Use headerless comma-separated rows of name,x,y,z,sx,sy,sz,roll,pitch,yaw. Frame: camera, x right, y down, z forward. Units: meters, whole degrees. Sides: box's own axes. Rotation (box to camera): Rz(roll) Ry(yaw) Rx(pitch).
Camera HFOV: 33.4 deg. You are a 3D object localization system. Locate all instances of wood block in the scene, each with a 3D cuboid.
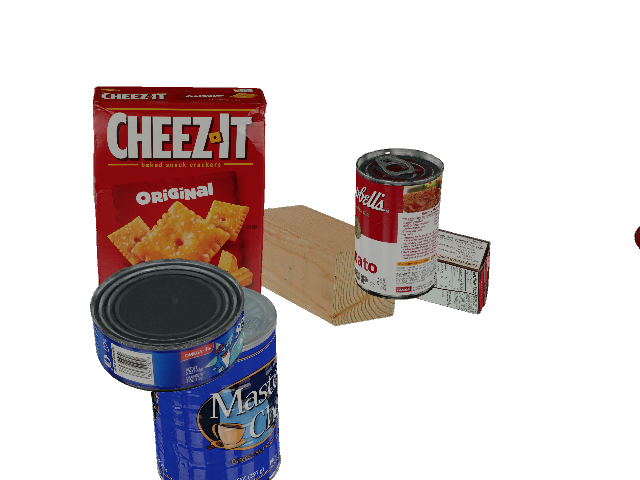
wood block,-0.004,0.026,1.298,0.090,0.090,0.206,-7,18,-33

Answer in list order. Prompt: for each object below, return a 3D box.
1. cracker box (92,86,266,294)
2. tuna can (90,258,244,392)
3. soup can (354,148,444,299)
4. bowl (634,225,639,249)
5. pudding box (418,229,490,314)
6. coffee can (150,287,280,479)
cracker box,-0.137,-0.039,1.044,0.164,0.214,0.072,-1,21,-10
tuna can,-0.085,0.047,0.604,0.086,0.034,0.086,1,32,-1
soup can,0.061,-0.013,0.840,0.068,0.102,0.068,0,27,0
bowl,0.418,0.026,1.147,0.162,0.055,0.162,-1,25,0
pudding box,0.106,0.023,1.028,0.113,0.039,0.090,13,-29,15
coffee can,-0.084,0.120,0.851,0.103,0.140,0.103,-1,26,0
